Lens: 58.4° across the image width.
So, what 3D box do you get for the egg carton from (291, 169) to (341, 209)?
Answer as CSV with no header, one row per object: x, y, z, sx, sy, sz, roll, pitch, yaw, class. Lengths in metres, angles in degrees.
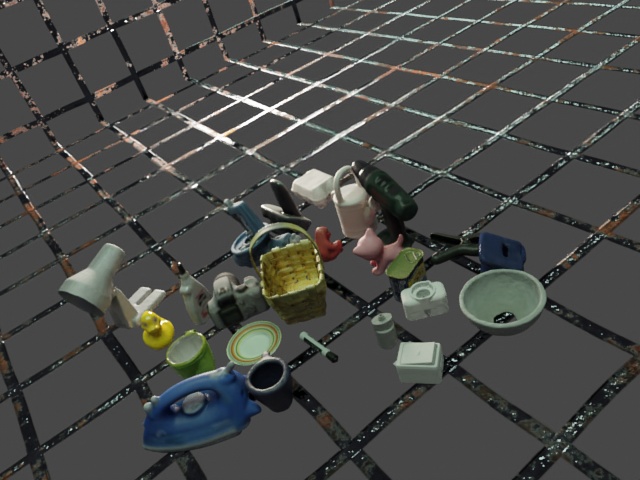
-0.011,-0.156,1.729,0.107,0.069,0.149,-36,39,-23,egg carton

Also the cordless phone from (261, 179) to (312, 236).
-0.111,-0.104,1.604,0.147,0.185,0.094,21,52,42,cordless phone

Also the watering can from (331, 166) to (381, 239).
0.093,-0.106,1.507,0.172,0.194,0.101,4,41,29,watering can

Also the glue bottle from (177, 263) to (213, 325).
-0.312,0.124,1.400,0.037,0.173,0.078,-2,39,23,glue bottle

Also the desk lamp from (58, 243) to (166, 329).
-0.529,0.129,1.457,0.117,0.214,0.203,6,42,30,desk lamp

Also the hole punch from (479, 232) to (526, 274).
0.402,0.036,1.265,0.101,0.091,0.109,-4,38,19,hole punch

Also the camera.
-0.213,0.127,1.414,0.143,0.101,0.136,-22,35,-5,camera

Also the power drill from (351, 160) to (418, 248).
0.164,-0.079,1.426,0.076,0.209,0.228,-30,37,-16,power drill

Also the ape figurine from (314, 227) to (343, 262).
0.014,0.005,1.482,0.076,0.092,0.077,-39,40,-26,ape figurine

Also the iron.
-0.254,0.327,1.129,0.258,0.142,0.118,-21,35,-3,iron

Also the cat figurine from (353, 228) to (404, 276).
0.145,0.021,1.379,0.127,0.118,0.067,-14,36,6,cat figurine

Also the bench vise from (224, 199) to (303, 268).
-0.151,-0.023,1.484,0.207,0.220,0.121,-12,36,10,bench vise

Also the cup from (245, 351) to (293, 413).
-0.094,0.289,1.147,0.091,0.095,0.117,-18,35,1,cup

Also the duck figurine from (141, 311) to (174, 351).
-0.409,0.210,1.405,0.077,0.086,0.104,-28,36,-12,duck figurine

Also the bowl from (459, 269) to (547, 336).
0.370,0.139,1.157,0.167,0.075,0.167,-12,36,9,bowl
